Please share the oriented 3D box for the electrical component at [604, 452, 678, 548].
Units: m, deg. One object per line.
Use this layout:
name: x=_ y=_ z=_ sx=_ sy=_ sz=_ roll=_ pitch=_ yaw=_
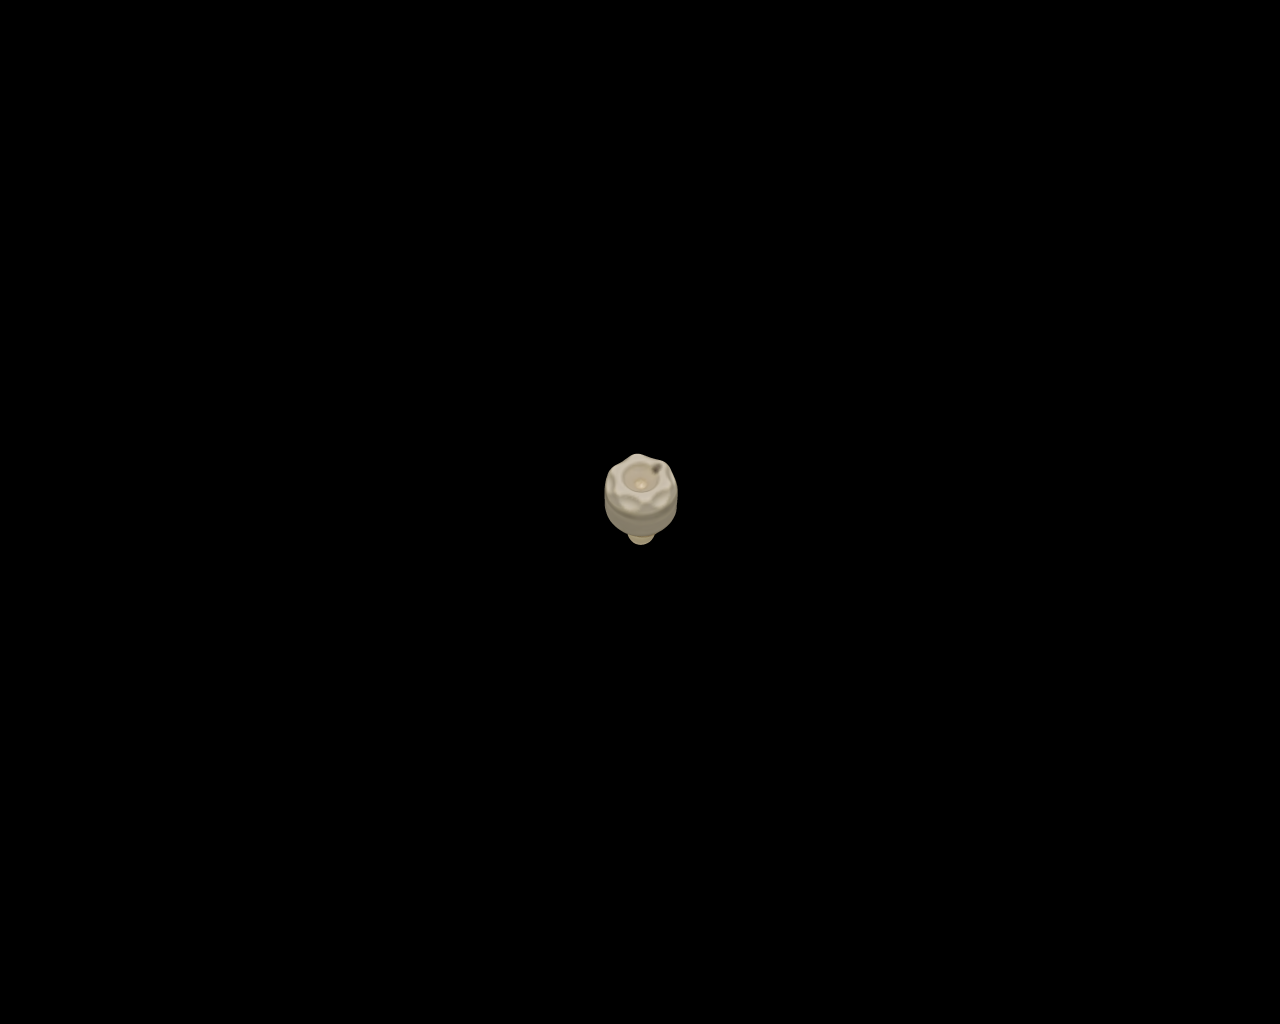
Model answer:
electrical component: x=0.001 y=-0.003 z=0.650 sx=0.043 sy=0.043 sz=0.062 roll=0 pitch=-37 yaw=0
